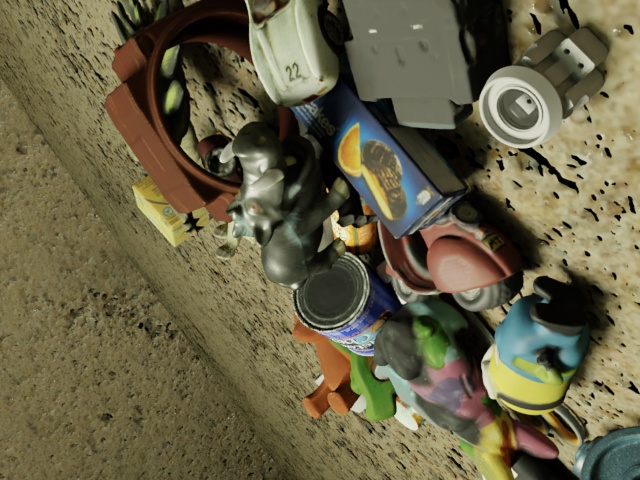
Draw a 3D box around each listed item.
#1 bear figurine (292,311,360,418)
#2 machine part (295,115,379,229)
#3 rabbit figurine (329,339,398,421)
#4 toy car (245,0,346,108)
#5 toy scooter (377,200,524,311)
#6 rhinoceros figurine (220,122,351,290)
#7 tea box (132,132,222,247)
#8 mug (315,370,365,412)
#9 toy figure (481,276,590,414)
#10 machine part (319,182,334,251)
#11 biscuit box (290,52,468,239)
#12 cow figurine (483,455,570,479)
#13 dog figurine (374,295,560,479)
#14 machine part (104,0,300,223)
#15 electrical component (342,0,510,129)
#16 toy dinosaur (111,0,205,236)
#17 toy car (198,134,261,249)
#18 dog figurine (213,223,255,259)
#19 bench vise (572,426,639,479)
[{"bbox_3d":[0.002,0.185,0.921,0.120,0.132,0.195,-27,97,50],"label":"bear figurine"},{"bbox_3d":[0.019,-0.078,0.556,0.039,0.084,0.139,-22,86,42],"label":"machine part"},{"bbox_3d":[0.085,0.191,0.821,0.159,0.121,0.170,48,171,15],"label":"rabbit figurine"},{"bbox_3d":[-0.036,-0.213,0.450,0.074,0.056,0.201,-18,88,39],"label":"toy car"},{"bbox_3d":[0.115,0.001,0.547,0.184,0.075,0.135,-9,107,62],"label":"toy scooter"},{"bbox_3d":[-0.035,-0.030,0.500,0.073,0.112,0.190,47,159,34],"label":"rhinoceros figurine"},{"bbox_3d":[-0.192,-0.081,0.843,0.098,0.169,0.068,46,156,15],"label":"tea box"},{"bbox_3d":[0.062,0.265,1.020,0.107,0.081,0.109,43,119,2],"label":"mug"},{"bbox_3d":[0.212,0.113,0.525,0.089,0.082,0.180,40,151,26],"label":"toy figure"},{"bbox_3d":[-0.002,-0.002,0.738,0.079,0.079,0.242,32,151,36],"label":"machine part"},{"bbox_3d":[0.041,-0.099,0.491,0.203,0.059,0.063,53,127,16],"label":"biscuit box"},{"bbox_3d":[0.269,0.302,0.706,0.167,0.068,0.098,47,150,1],"label":"cow figurine"},{"bbox_3d":[0.173,0.184,0.635,0.219,0.108,0.191,44,160,30],"label":"dog figurine"},{"bbox_3d":[-0.096,-0.136,0.559,0.087,0.201,0.200,-6,119,55],"label":"machine part"},{"bbox_3d":[0.077,-0.152,0.407,0.115,0.058,0.134,17,138,48],"label":"electrical component"},{"bbox_3d":[-0.221,-0.185,0.717,0.198,0.105,0.471,109,141,-63],"label":"toy dinosaur"},{"bbox_3d":[-0.082,-0.042,0.668,0.202,0.053,0.089,56,171,-16],"label":"toy car"},{"bbox_3d":[-0.089,-0.080,0.795,0.172,0.121,0.190,-119,35,-64],"label":"dog figurine"},{"bbox_3d":[0.319,0.246,0.457,0.224,0.129,0.240,53,180,42],"label":"bench vise"}]
